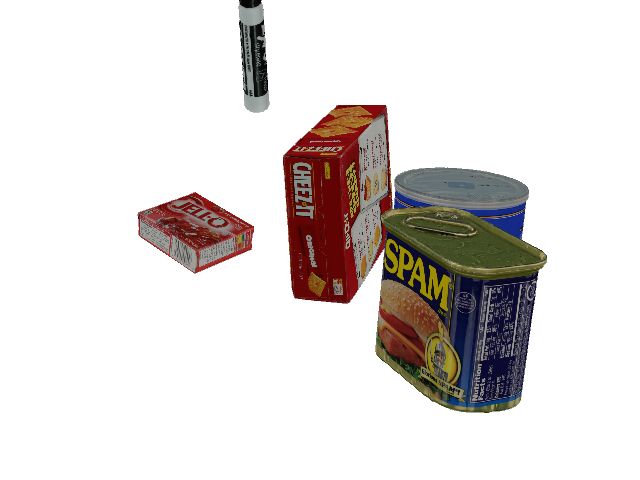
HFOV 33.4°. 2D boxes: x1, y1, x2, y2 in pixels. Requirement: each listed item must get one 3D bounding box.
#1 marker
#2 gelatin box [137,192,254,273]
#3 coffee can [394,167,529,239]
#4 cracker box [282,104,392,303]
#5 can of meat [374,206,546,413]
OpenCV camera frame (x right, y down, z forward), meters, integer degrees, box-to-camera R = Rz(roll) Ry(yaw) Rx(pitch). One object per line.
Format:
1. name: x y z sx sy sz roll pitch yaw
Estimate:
1. marker: -0.048 -0.143 0.759 0.020 0.020 0.121 0 -43 1
2. gelatin box: -0.120 -0.010 1.024 0.089 0.030 0.073 31 38 34
3. coffee can: 0.104 0.022 0.838 0.103 0.140 0.103 3 17 -1
4. cracker box: 0.023 -0.048 1.190 0.072 0.164 0.213 2 21 17
5. can of meat: 0.072 0.036 0.582 0.057 0.084 0.102 -5 21 -25
